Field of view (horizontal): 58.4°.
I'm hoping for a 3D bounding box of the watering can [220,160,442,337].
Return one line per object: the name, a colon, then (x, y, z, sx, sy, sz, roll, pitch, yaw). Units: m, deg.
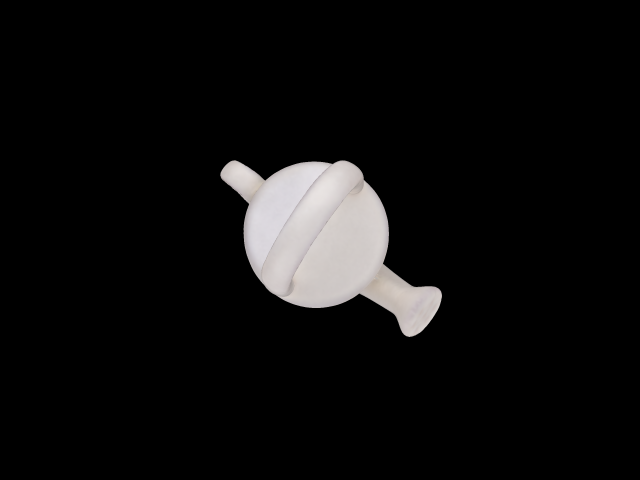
watering can: (0.005, 0.000, 0.400, 0.173, 0.194, 0.101, 15, 86, 1)
